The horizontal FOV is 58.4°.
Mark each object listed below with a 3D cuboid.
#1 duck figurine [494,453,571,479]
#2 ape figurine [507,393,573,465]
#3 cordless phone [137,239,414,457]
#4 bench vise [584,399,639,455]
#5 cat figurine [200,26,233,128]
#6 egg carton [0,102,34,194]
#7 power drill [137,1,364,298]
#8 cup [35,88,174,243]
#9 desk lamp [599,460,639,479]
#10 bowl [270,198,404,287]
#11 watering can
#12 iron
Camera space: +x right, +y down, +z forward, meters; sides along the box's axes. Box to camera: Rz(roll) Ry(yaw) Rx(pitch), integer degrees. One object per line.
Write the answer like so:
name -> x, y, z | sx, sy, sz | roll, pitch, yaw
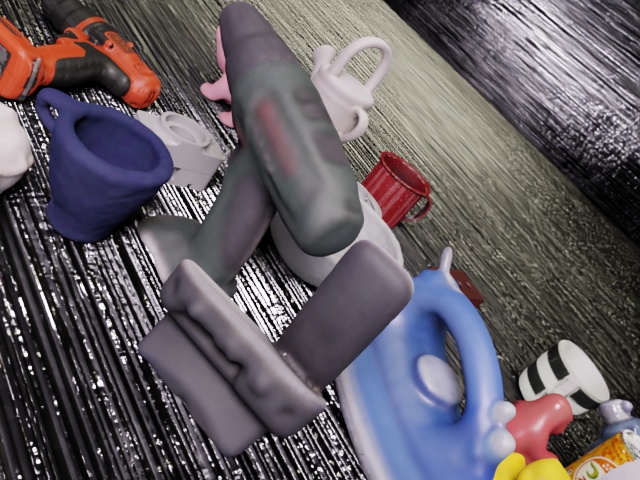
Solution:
duck figurine -> 0.183, 0.225, 0.506 | 0.077, 0.086, 0.104 | 36, 28, -7
ape figurine -> 0.222, 0.194, 0.592 | 0.076, 0.092, 0.078 | 30, 29, -18
cordless phone -> -0.029, 0.047, 0.401 | 0.147, 0.185, 0.094 | 43, 28, 7
bench vise -> 0.383, 0.245, 0.576 | 0.207, 0.219, 0.122 | 46, 28, 13
cat figurine -> -0.106, -0.232, 0.792 | 0.067, 0.117, 0.127 | -1, 48, -51
egg carton -> -0.285, -0.075, 0.392 | 0.150, 0.069, 0.107 | 32, 28, -15
power drill -> -0.067, -0.054, 0.479 | 0.076, 0.208, 0.229 | 1, 46, -50
cup -> -0.187, -0.053, 0.452 | 0.118, 0.095, 0.092 | 39, 27, -1
desk lamp -> 0.185, 0.255, 0.326 | 0.118, 0.213, 0.203 | 38, 27, -3
bowl -> 0.006, 0.002, 0.629 | 0.168, 0.074, 0.167 | 30, 29, -18
watering can -> 0.029, -0.229, 0.871 | 0.172, 0.194, 0.101 | 48, 29, 16
iron -> 0.103, 0.128, 0.491 | 0.119, 0.141, 0.258 | 22, 32, -30
